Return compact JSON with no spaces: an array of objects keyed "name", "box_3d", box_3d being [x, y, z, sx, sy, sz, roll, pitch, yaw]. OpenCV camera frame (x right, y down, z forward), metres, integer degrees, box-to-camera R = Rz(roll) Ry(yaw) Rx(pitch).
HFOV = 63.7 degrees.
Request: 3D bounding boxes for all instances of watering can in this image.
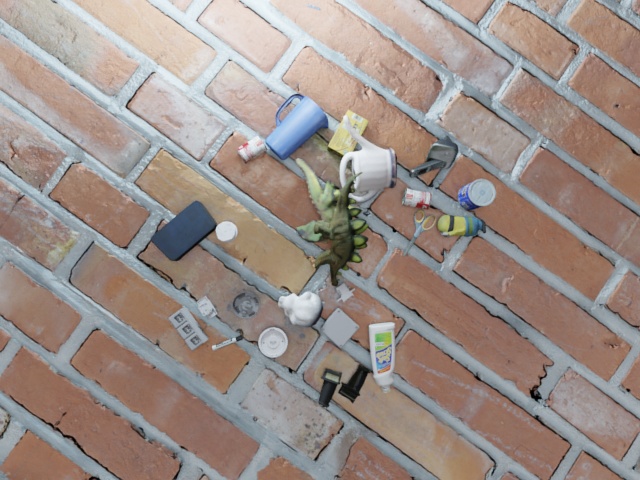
[{"name":"watering can","box_3d":[0.185,-0.305,1.951,0.225,0.106,0.341,-7,114,-9]}]

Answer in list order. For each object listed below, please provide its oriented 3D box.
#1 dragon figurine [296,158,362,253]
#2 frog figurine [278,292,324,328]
[{"name":"dragon figurine","box_3d":[0.006,-0.099,1.968,0.411,0.122,0.242,39,93,2]},{"name":"frog figurine","box_3d":[-0.074,0.249,1.921,0.159,0.124,0.136,29,105,-11]}]
